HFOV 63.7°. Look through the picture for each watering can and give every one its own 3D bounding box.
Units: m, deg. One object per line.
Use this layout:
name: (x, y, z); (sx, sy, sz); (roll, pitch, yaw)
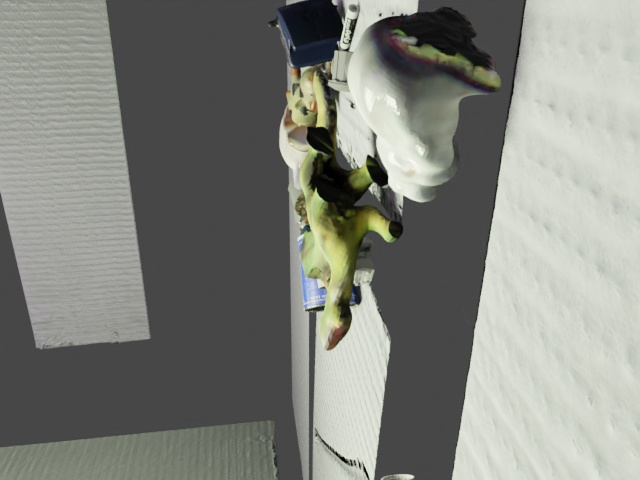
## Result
watering can: (-0.051, -0.306, 1.313); (0.221, 0.104, 0.352); (121, 149, -73)

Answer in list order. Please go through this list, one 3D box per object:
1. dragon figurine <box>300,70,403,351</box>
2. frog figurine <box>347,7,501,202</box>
dragon figurine: (0.002, -0.039, 0.772); (0.237, 0.122, 0.420); (119, 150, -46)
frog figurine: (0.074, -0.110, 0.457); (0.140, 0.123, 0.156); (59, 145, 31)
